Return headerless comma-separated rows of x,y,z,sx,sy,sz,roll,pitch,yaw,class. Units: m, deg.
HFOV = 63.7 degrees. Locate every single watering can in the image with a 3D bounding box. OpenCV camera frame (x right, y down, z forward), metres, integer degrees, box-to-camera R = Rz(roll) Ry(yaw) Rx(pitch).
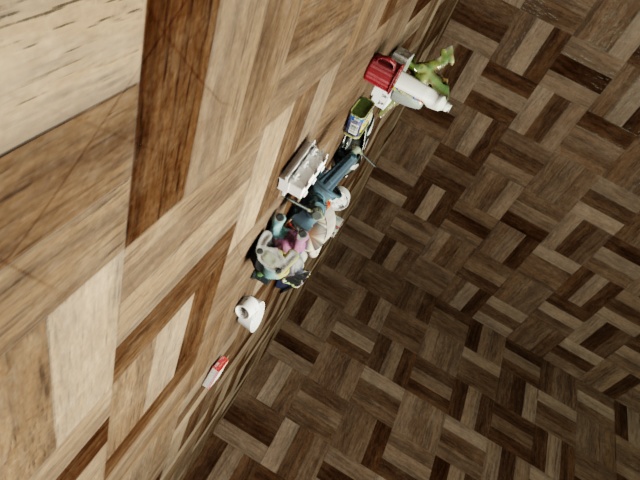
0.006,-0.092,1.823,0.226,0.104,0.343,-39,145,-72,watering can

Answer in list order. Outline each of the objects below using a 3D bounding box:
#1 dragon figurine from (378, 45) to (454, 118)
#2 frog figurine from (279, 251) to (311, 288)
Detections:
0.431,-0.640,2.151,0.411,0.243,0.122,-62,179,-1,dragon figurine
-0.100,0.076,1.834,0.134,0.123,0.163,100,-17,-51,frog figurine
